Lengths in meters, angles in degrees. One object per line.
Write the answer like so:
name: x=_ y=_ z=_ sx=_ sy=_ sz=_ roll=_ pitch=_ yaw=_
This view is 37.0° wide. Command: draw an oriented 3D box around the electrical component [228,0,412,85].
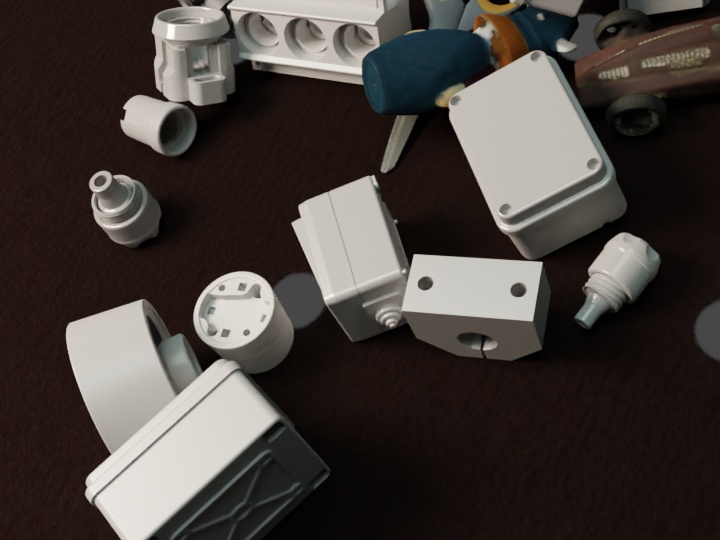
electrical component: x=-0.027 y=-0.185 z=0.803 sx=0.121 sy=0.078 sz=0.063 roll=12 pitch=44 yaw=24

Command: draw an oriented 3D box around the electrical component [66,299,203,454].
electrical component: x=-0.131 y=0.070 z=0.670 sx=0.060 sy=0.108 sz=0.108 roll=-24 pitch=57 yaw=-3

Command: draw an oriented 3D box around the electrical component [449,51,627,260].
electrical component: x=0.112 y=-0.075 z=0.692 sx=0.078 sy=0.057 sz=0.113 roll=-28 pitch=56 yaw=13

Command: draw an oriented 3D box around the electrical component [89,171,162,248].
electrical component: x=-0.172 y=-0.047 z=0.774 sx=0.043 sy=0.062 sz=0.043 roll=-8 pitch=59 yaw=14

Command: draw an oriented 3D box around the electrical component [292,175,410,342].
electrical component: x=0.000 y=0.000 z=0.690 sx=0.061 sy=0.061 sz=0.096 roll=-21 pitch=57 yaw=7

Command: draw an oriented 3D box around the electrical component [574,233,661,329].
electrical component: x=0.152 y=0.009 z=0.651 sx=0.035 sy=0.035 sz=0.061 roll=34 pitch=78 yaw=31

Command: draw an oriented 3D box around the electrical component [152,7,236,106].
electrical component: x=-0.127 y=-0.165 z=0.814 sx=0.058 sy=0.057 sz=0.078 roll=-13 pitch=31 yaw=-23

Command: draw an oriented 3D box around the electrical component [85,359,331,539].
electrical component: x=-0.084 y=0.120 z=0.622 sx=0.109 sy=0.108 sz=0.056 roll=-42 pitch=60 yaw=-8

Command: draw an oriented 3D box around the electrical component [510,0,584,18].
electrical component: x=0.133 y=-0.245 z=0.724 sx=0.056 sy=0.108 sz=0.108 roll=11 pitch=39 yaw=-15

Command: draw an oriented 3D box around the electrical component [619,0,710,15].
electrical component: x=0.204 y=-0.222 z=0.729 sx=0.062 sy=0.096 sz=0.061 roll=-5 pitch=61 yaw=16

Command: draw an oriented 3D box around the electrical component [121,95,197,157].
electrical component: x=-0.154 y=-0.111 z=0.820 sx=0.046 sy=0.040 sz=0.040 roll=23 pitch=70 yaw=34

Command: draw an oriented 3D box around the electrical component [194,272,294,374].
electrical component: x=-0.074 y=0.036 z=0.703 sx=0.055 sy=0.047 sz=0.055 roll=-8 pitch=59 yaw=14
